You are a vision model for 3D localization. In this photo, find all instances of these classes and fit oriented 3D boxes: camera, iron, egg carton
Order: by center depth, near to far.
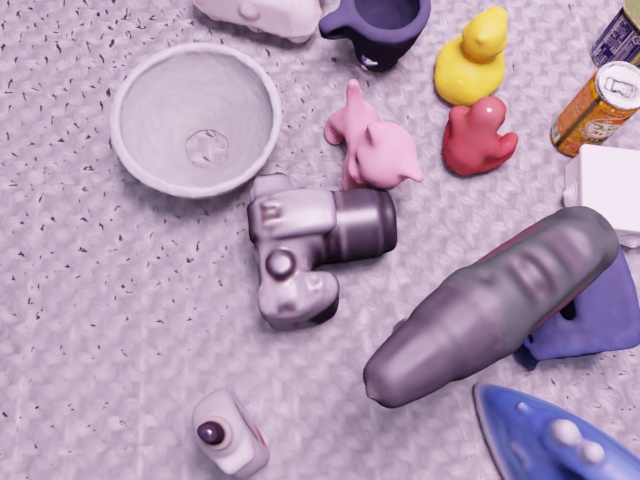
[{"bbox_3d":[0.236,0.210,0.458,0.119,0.141,0.258,-42,78,-13],"label":"iron"},{"bbox_3d":[0.005,0.002,0.537,0.137,0.101,0.143,-7,73,-4],"label":"camera"},{"bbox_3d":[-0.065,-0.283,0.641,0.150,0.069,0.107,15,73,3],"label":"egg carton"}]

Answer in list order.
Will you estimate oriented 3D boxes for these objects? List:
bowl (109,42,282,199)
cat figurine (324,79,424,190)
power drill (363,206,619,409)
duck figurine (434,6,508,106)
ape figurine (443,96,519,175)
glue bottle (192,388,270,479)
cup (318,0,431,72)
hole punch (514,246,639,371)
[{"bbox_3d":[-0.120,-0.110,0.582,0.167,0.075,0.167,1,73,-2],"label":"bowl"},{"bbox_3d":[0.051,-0.097,0.561,0.067,0.118,0.128,-18,74,-7],"label":"cat figurine"},{"bbox_3d":[0.123,0.065,0.465,0.230,0.208,0.075,-34,76,-11],"label":"power drill"},{"bbox_3d":[0.169,-0.203,0.615,0.077,0.086,0.105,29,74,7],"label":"duck figurine"},{"bbox_3d":[0.164,-0.112,0.583,0.076,0.092,0.077,-39,77,-12],"label":"ape figurine"},{"bbox_3d":[-0.074,0.152,0.450,0.037,0.173,0.078,-35,77,-12],"label":"glue bottle"},{"bbox_3d":[0.054,-0.221,0.612,0.118,0.095,0.091,-21,74,-8],"label":"cup"},{"bbox_3d":[0.228,0.060,0.532,0.101,0.091,0.108,-7,73,-4],"label":"hole punch"}]
